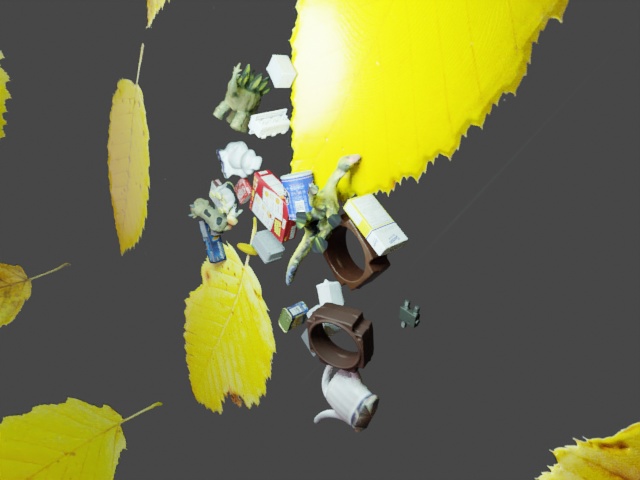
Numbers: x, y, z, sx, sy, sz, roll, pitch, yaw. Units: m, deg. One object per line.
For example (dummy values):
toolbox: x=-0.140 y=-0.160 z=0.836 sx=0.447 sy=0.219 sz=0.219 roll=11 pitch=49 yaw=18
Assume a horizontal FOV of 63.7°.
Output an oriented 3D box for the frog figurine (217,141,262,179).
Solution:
frog figurine: x=-0.282 y=-0.298 z=1.900 sx=0.159 sy=0.137 sz=0.123 roll=-7 pitch=1 yaw=17

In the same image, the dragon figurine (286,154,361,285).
dragon figurine: x=0.005 y=-0.076 z=1.511 sx=0.122 sy=0.403 sz=0.247 roll=29 pitch=27 yaw=0

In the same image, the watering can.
watering can: x=0.081 y=0.555 z=1.739 sx=0.105 sy=0.341 sz=0.227 roll=-12 pitch=37 yaw=-40
